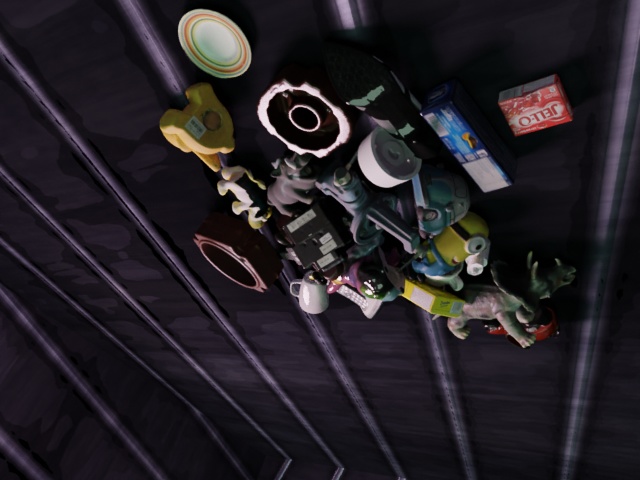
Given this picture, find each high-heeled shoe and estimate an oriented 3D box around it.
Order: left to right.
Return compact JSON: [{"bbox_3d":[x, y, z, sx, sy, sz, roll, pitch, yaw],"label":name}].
[{"bbox_3d":[0.109,-0.232,0.886,0.086,0.145,0.249,-41,86,23],"label":"high-heeled shoe"}]

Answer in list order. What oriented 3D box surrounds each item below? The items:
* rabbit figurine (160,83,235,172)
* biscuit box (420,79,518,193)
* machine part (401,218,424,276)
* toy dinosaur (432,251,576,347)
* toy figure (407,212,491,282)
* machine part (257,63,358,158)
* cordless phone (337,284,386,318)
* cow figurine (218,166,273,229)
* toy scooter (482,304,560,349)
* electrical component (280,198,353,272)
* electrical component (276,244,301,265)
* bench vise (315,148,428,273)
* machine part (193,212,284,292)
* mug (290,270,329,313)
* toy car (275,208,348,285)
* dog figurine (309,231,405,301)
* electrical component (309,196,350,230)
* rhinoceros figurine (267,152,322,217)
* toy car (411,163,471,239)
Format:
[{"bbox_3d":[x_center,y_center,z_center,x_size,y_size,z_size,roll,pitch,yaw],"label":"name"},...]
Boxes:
[{"bbox_3d":[-0.241,-0.218,1.054,0.173,0.122,0.162,4,155,48],"label":"rabbit figurine"},{"bbox_3d":[0.246,-0.167,0.877,0.059,0.063,0.202,-17,131,43],"label":"biscuit box"},{"bbox_3d":[0.207,0.010,1.148,0.039,0.084,0.138,30,143,26],"label":"machine part"},{"bbox_3d":[0.356,0.130,1.202,0.405,0.131,0.192,-13,117,50],"label":"toy dinosaur"},{"bbox_3d":[0.252,0.015,1.072,0.180,0.082,0.089,-34,84,29],"label":"toy figure"},{"bbox_3d":[-0.021,-0.226,0.947,0.179,0.056,0.179,15,147,10],"label":"machine part"},{"bbox_3d":[0.087,0.102,1.337,0.184,0.089,0.146,29,148,6],"label":"cordless phone"},{"bbox_3d":[-0.147,-0.094,1.196,0.098,0.068,0.167,-7,139,27],"label":"cow figurine"},{"bbox_3d":[0.491,0.211,1.272,0.135,0.075,0.184,38,146,-24],"label":"toy scooter"},{"bbox_3d":[-0.002,-0.003,1.123,0.115,0.058,0.134,-31,90,27],"label":"electrical component"},{"bbox_3d":[-0.049,0.025,1.323,0.119,0.048,0.074,-5,138,35],"label":"electrical component"},{"bbox_3d":[0.108,-0.053,1.028,0.241,0.129,0.223,41,164,27],"label":"bench vise"},{"bbox_3d":[-0.205,0.033,1.343,0.201,0.087,0.201,17,152,35],"label":"machine part"},{"bbox_3d":[-0.027,0.129,1.442,0.110,0.081,0.107,19,137,17],"label":"mug"},{"bbox_3d":[-0.021,0.012,1.205,0.202,0.053,0.089,45,113,24],"label":"toy car"},{"bbox_3d":[0.079,0.082,1.228,0.219,0.192,0.108,-29,130,31],"label":"dog figurine"},{"bbox_3d":[0.023,-0.058,1.173,0.102,0.045,0.078,21,166,3],"label":"electrical component"},{"bbox_3d":[-0.052,-0.125,1.099,0.112,0.073,0.190,37,147,-4],"label":"rhinoceros figurine"},{"bbox_3d":[0.226,-0.072,0.993,0.103,0.109,0.161,-9,149,12],"label":"toy car"}]
